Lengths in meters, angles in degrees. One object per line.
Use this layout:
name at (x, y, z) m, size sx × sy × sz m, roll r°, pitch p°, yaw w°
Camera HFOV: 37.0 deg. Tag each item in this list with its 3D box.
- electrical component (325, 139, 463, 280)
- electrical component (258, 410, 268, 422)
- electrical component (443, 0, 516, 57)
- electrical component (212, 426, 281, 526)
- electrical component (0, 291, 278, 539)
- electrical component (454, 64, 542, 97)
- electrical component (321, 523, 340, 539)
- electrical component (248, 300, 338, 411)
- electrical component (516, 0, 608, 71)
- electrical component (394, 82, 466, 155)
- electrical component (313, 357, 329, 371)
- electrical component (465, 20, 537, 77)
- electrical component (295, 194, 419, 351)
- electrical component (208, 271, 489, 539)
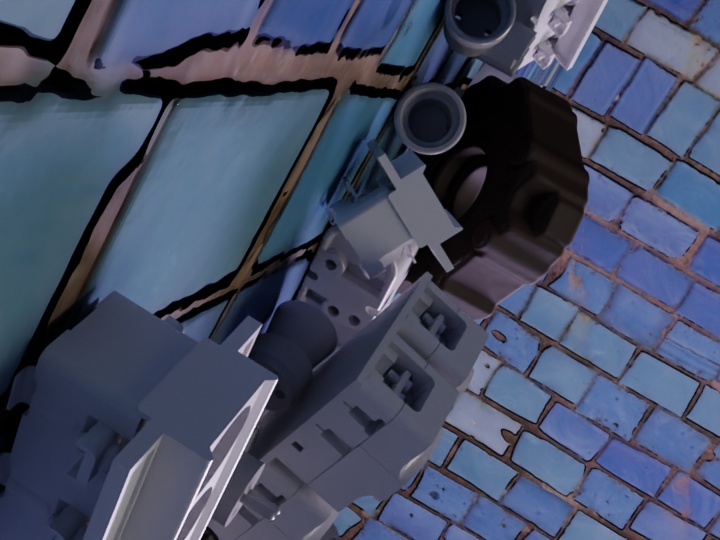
electrical component at (0.018, -0.031, 0.628) m, size 0.064 × 0.081 × 0.042 m, roll -32°, pitch -160°, yaw 3°
electrical component at (-0.070, 0.130, 0.799) m, size 0.047 × 0.055 × 0.055 m, roll -52°, pitch 171°, yaw -27°
electrical component at (0.068, -0.146, 0.627) m, size 0.040 × 0.040 × 0.046 m, roll -59°, pitch 180°, yaw -2°
electrical component at (-0.072, 0.103, 0.540) m, size 0.052 × 0.074 × 0.138 m, roll -59°, pitch 174°, yaw -2°
electrical component at (-0.082, 0.071, 0.353) m, size 0.078 × 0.063 × 0.121 m, roll -51°, pitch 170°, yaw -54°
electrical component at (0.096, -0.119, 0.884) m, size 0.108 × 0.060 × 0.108 m, roll -58°, pitch 174°, yaw -10°
electrical component at (-0.061, 0.247, 0.847) m, size 0.138 × 0.052 × 0.073 m, roll -54°, pitch 172°, yaw -39°
electrical component at (-0.045, 0.052, 0.648) m, size 0.055 × 0.045 × 0.045 m, roll -53°, pitch 171°, yaw -43°
electrical component at (0.129, -0.196, 0.752) m, size 0.063 × 0.078 × 0.121 m, roll -33°, pitch 165°, yaw -19°
electrical component at (0.044, -0.094, 0.688) m, size 0.044 × 0.044 × 0.065 m, roll -59°, pitch 179°, yaw 3°
electrical component at (-0.022, 0.086, 0.927) m, size 0.108 × 0.060 × 0.108 m, roll -58°, pitch 174°, yaw -10°
electrical component at (0.091, -0.157, 0.728) m, size 0.040 × 0.046 × 0.040 m, roll -58°, pitch 174°, yaw -10°
electrical component at (0.000, 0.000, 0.717) m, size 0.059 × 0.054 × 0.095 m, roll -52°, pitch 171°, yaw -50°
electrical component at (-0.012, 0.097, 0.637) m, size 0.186 × 0.060 × 0.105 m, roll -43°, pitch -174°, yaw 39°
